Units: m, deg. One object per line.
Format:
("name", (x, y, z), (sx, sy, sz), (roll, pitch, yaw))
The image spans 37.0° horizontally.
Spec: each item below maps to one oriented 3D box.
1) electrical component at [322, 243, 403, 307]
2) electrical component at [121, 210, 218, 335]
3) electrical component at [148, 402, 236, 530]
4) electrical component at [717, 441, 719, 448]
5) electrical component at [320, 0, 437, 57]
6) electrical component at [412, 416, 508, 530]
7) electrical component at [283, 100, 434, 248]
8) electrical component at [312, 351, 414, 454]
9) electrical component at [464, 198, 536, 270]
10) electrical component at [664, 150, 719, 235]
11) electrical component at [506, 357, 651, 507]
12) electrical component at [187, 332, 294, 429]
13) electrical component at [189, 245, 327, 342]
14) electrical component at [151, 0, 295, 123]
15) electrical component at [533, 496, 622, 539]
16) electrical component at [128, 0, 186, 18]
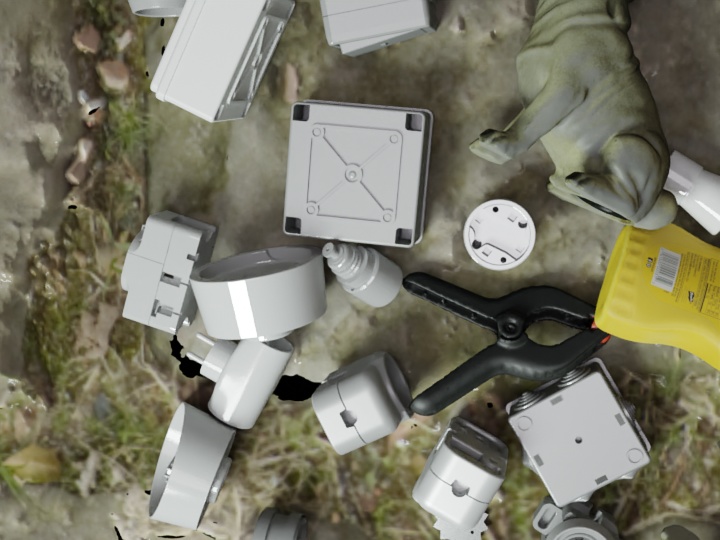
("electrical component", (0.000, 0.000, 0.863), (0.040, 0.040, 0.078), (-47, 131, 13))
("electrical component", (-0.162, 0.000, 0.901), (0.056, 0.050, 0.089), (18, 101, 7))
("electrical component", (-0.144, 0.165, 0.901), (0.064, 0.099, 0.099), (21, 101, 0))
("electrical component", (0.331, 0.136, 0.836), (0.089, 0.050, 0.055), (-32, 93, 13))
("electrical component", (0.022, -0.203, 0.833), (0.096, 0.062, 0.061), (-9, 97, 11))
("electrical component", (0.080, 0.164, 0.861), (0.054, 0.095, 0.059), (29, 102, 4))
("electrical component", (-0.001, -0.078, 0.859), (0.109, 0.056, 0.108), (6, 99, 9))
("electrical component", (0.006, 0.103, 0.864), (0.059, 0.095, 0.053), (-26, 93, 12))
("electrical component", (0.111, -0.030, 0.851), (0.055, 0.047, 0.055), (1, 99, 9))
("electrical component", (0.257, -0.062, 0.825), (0.065, 0.044, 0.044), (34, 102, 8))
("electrical component", (0.175, 0.131, 0.865), (0.100, 0.048, 0.099), (-30, 90, 12))
("electrical component", (-0.108, 0.081, 0.907), (0.079, 0.044, 0.077), (29, 102, 4))
("electrical component", (-0.078, 0.023, 0.864), (0.108, 0.108, 0.060), (-8, 103, 11))
("electrical component", (-0.104, -0.174, 0.835), (0.056, 0.108, 0.108), (27, 102, 2))
("electrical component", (0.179, 0.222, 0.872), (0.078, 0.057, 0.058), (31, 102, 4))
("electrical component", (-0.158, -0.235, 0.862), (0.078, 0.058, 0.057), (-1, 95, 10))
